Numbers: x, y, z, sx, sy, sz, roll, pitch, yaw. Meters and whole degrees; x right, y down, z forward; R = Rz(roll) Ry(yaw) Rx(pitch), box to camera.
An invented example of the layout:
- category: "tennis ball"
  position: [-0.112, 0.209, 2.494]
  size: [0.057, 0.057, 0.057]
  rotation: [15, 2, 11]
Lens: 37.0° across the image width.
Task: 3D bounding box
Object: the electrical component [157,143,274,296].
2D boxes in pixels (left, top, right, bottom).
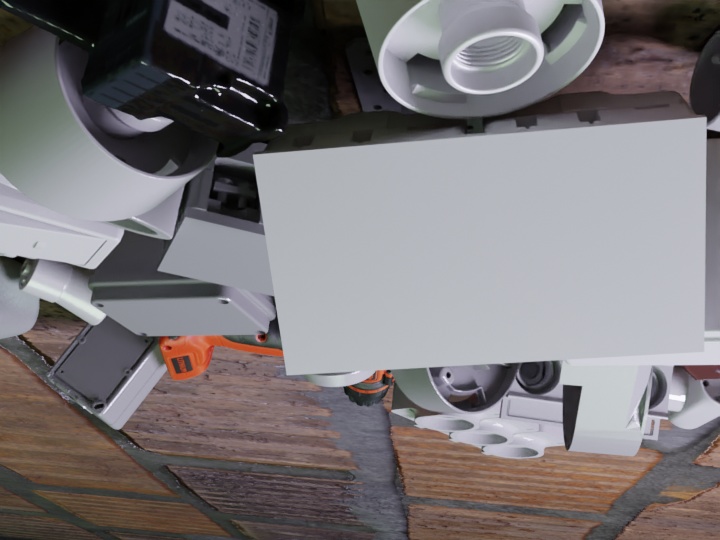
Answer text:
- category: "electrical component"
  position: [-0.032, -0.026, 0.627]
  size: [0.150, 0.061, 0.089]
  rotation: [13, 157, -16]

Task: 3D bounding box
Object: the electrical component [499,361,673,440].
- category: "electrical component"
  position: [0.169, 0.081, 0.824]
  size: [0.121, 0.078, 0.063]
  rotation: [8, 177, -4]

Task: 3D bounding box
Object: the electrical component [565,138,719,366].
- category: "electrical component"
  position: [0.155, -0.008, 0.558]
  size: [0.109, 0.108, 0.056]
  rotation: [-2, 159, 21]

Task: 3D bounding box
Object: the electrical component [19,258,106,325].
- category: "electrical component"
  position: [-0.218, 0.009, 0.796]
  size: [0.065, 0.044, 0.044]
  rotation: [25, 152, -29]

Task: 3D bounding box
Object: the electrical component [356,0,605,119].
- category: "electrical component"
  position: [0.047, -0.107, 0.433]
  size: [0.099, 0.064, 0.099]
  rotation: [-7, 153, -3]

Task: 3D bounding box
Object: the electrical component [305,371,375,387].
- category: "electrical component"
  position: [-0.016, 0.044, 0.743]
  size: [0.078, 0.057, 0.058]
  rotation: [12, -151, 39]

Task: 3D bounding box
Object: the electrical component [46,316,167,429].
- category: "electrical component"
  position: [-0.199, 0.075, 0.891]
  size: [0.062, 0.096, 0.061]
  rotation: [32, 164, 17]

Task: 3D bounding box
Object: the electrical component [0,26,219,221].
- category: "electrical component"
  position: [-0.113, -0.074, 0.486]
  size: [0.064, 0.099, 0.099]
  rotation: [-22, 145, 40]

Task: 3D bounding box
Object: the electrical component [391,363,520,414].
- category: "electrical component"
  position: [0.069, 0.051, 0.748]
  size: [0.099, 0.099, 0.064]
  rotation: [19, 161, -28]

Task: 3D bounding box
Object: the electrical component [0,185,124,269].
- category: "electrical component"
  position: [-0.178, -0.037, 0.640]
  size: [0.096, 0.061, 0.062]
  rotation: [17, 156, -24]

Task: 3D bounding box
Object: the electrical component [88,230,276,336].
- category: "electrical component"
  position: [-0.119, 0.007, 0.739]
  size: [0.113, 0.057, 0.078]
  rotation: [-2, 157, 20]

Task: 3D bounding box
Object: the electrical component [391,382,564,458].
- category: "electrical component"
  position: [0.108, 0.117, 0.942]
  size: [0.089, 0.061, 0.150]
  rotation: [-13, 151, 39]

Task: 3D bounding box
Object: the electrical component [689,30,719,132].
- category: "electrical component"
  position: [0.192, -0.082, 0.449]
  size: [0.077, 0.044, 0.079]
  rotation: [10, 158, -9]

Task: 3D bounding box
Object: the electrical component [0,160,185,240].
- category: "electrical component"
  position: [-0.139, -0.062, 0.557]
  size: [0.108, 0.060, 0.108]
  rotation: [18, 174, 2]

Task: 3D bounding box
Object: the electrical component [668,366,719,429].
- category: "electrical component"
  position: [0.262, 0.096, 0.872]
  size: [0.079, 0.044, 0.077]
  rotation: [8, 158, -5]

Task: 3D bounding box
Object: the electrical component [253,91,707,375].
- category: "electrical component"
  position: [0.055, -0.018, 0.489]
  size: [0.186, 0.060, 0.105]
  rotation: [-4, 112, 7]

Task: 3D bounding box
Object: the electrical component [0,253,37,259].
- category: "electrical component"
  position: [-0.208, -0.028, 0.697]
  size: [0.048, 0.048, 0.062]
  rotation: [-11, 162, 37]
